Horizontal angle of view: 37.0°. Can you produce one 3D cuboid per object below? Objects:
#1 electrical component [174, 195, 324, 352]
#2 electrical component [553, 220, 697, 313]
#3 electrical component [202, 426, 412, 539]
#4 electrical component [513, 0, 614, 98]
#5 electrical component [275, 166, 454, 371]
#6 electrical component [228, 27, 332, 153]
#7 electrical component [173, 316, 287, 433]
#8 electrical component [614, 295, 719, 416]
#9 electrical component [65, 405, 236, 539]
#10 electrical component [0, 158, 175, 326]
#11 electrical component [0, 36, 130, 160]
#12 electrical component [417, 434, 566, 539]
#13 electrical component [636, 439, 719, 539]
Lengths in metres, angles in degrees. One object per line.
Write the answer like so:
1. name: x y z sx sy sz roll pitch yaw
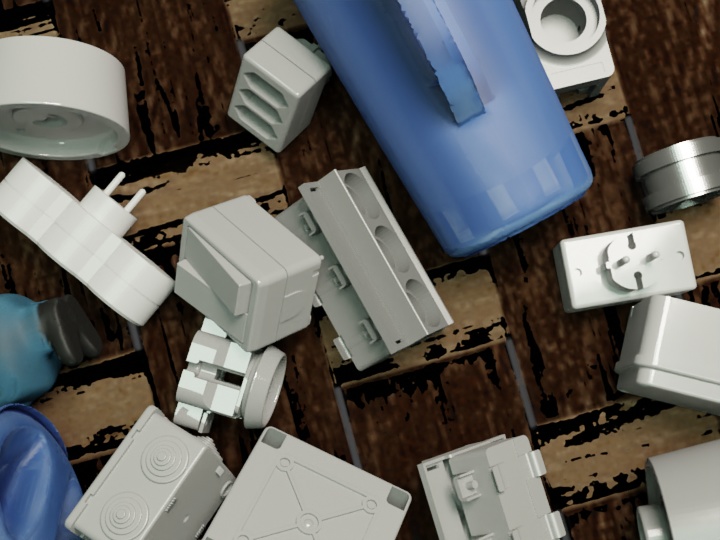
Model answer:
1. electrical component: -0.081 -0.001 0.702 0.061 0.061 0.096 -23 50 -39
2. electrical component: 0.177 -0.004 0.708 0.083 0.075 0.047 -10 83 1
3. electrical component: -0.038 0.172 0.678 0.109 0.056 0.108 25 47 5
4. electrical component: 0.137 -0.165 0.739 0.050 0.055 0.089 -13 83 0
5. electrical component: 0.000 0.000 0.716 0.063 0.079 0.121 -33 82 27
6. electrical component: -0.045 -0.133 0.740 0.047 0.065 0.076 38 57 6
7. electrical component: -0.084 0.073 0.717 0.057 0.058 0.078 16 83 7
8. electrical component: 0.230 0.061 0.697 0.113 0.078 0.057 14 81 3
9. electrical component: -0.128 0.145 0.681 0.048 0.099 0.099 28 71 19
10. electrical component: -0.178 -0.033 0.734 0.138 0.052 0.073 39 86 6
11. electrical component: -0.208 -0.119 0.721 0.108 0.108 0.060 -1 77 2
12. electrical component: 0.093 0.171 0.689 0.079 0.063 0.121 -11 81 -40
13. electrical component: 0.208 0.164 0.673 0.060 0.108 0.108 -10 83 7
